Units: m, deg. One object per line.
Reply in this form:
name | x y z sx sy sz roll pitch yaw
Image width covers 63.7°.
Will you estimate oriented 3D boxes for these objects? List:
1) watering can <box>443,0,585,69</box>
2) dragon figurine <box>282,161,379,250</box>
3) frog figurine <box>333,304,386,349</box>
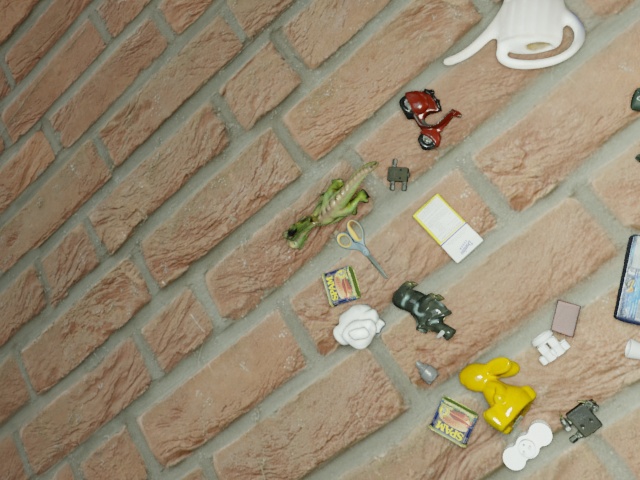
watering can | 0.509 -0.559 1.359 0.348 0.103 0.225 6 84 24
dragon figurine | 0.004 -0.071 1.402 0.246 0.403 0.122 -40 84 -26
frog figurine | 0.095 0.235 1.386 0.136 0.158 0.124 -25 73 19
